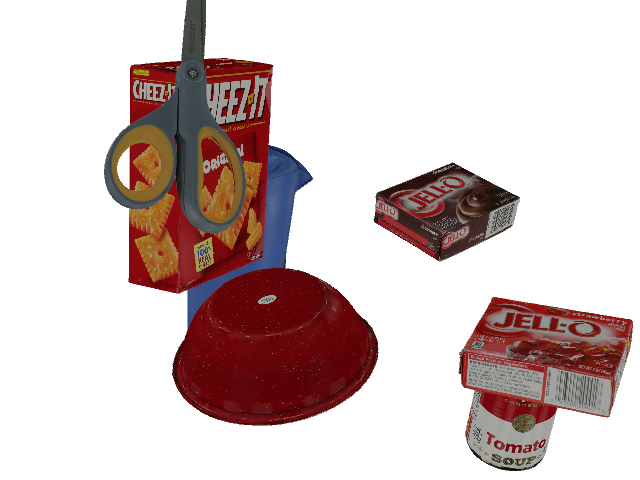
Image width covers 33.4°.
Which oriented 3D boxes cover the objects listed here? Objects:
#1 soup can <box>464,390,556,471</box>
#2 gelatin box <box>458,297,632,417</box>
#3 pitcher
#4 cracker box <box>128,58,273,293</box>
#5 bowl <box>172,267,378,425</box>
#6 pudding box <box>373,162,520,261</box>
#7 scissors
[{"bbox_3d":[0.156,0.124,0.850,0.068,0.102,0.068,5,31,-3],"label":"soup can"},{"bbox_3d":[0.135,0.066,0.637,0.089,0.030,0.073,10,26,21],"label":"gelatin box"},{"bbox_3d":[-0.111,0.009,1.282,0.149,0.243,0.144,20,26,29],"label":"pitcher"},{"bbox_3d":[-0.117,-0.070,1.071,0.072,0.214,0.163,11,16,26],"label":"cracker box"},{"bbox_3d":[-0.037,0.068,0.819,0.162,0.055,0.162,-5,31,3],"label":"bowl"},{"bbox_3d":[0.121,-0.030,1.030,0.113,0.039,0.090,-21,41,-37],"label":"pudding box"},{"bbox_3d":[-0.100,-0.096,0.679,0.096,0.202,0.016,-6,-21,-24],"label":"scissors"}]
